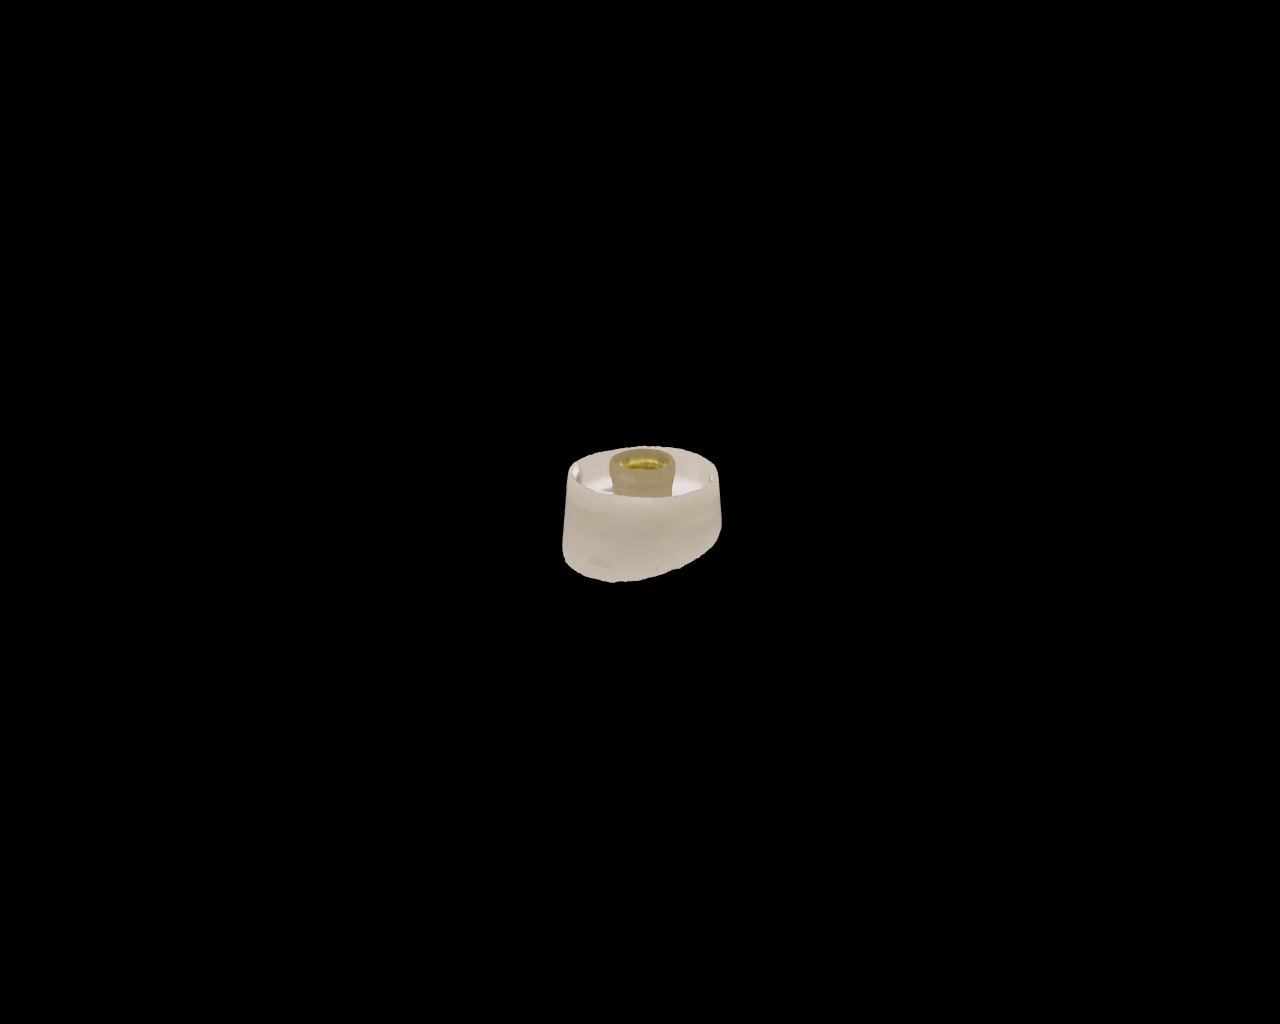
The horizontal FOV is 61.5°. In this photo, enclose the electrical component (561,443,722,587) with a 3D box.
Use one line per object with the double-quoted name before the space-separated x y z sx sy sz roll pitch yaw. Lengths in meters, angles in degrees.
"electrical component" 0.001 -0.003 0.650 0.099 0.064 0.099 0 23 0
